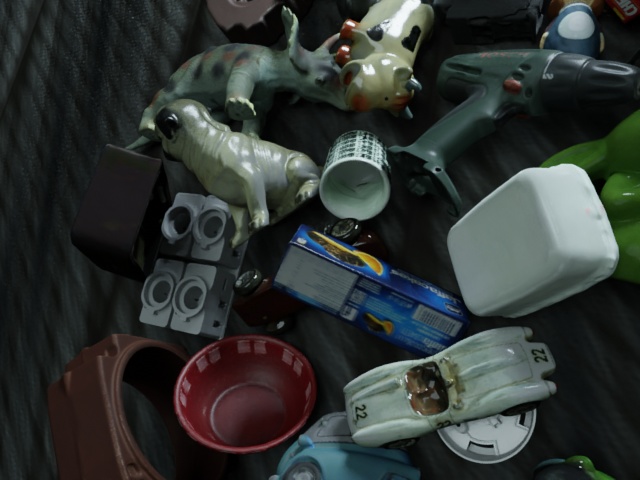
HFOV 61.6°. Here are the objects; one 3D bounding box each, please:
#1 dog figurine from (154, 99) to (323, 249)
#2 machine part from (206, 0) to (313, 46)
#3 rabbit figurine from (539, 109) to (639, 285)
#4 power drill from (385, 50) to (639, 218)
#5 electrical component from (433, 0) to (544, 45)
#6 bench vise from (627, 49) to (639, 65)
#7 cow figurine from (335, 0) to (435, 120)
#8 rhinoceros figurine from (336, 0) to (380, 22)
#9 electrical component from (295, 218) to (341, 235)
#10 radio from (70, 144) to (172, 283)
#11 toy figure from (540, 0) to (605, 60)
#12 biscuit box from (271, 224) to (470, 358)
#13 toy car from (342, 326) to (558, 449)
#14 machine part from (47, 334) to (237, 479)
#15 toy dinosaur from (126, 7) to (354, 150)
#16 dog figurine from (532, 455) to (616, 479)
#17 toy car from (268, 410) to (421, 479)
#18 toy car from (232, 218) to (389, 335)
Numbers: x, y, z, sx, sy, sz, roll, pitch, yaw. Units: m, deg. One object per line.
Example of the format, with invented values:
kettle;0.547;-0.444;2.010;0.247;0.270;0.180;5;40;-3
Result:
dog figurine;-0.093;-0.109;0.673;0.121;0.172;0.190;-30;92;49
machine part;-0.099;-0.390;0.852;0.179;0.056;0.179;-9;69;24
rabbit figurine;0.300;-0.045;0.515;0.159;0.121;0.170;18;95;50
power drill;0.183;-0.125;0.572;0.207;0.085;0.232;-49;40;-3
electrical component;0.215;-0.309;0.676;0.134;0.058;0.115;10;75;27
bench vise;0.432;-0.213;0.493;0.224;0.129;0.240;23;101;22
cow figurine;0.087;-0.233;0.677;0.127;0.085;0.195;27;64;10
rhinoceros figurine;0.037;-0.394;0.785;0.112;0.073;0.190;-33;63;23
electrical component;-0.001;-0.002;0.669;0.094;0.063;0.021;-19;66;20
radio;-0.250;-0.026;0.706;0.073;0.229;0.131;17;75;-10
toy figure;0.296;-0.253;0.621;0.064;0.058;0.154;16;75;-11
biscuit box;0.054;0.056;0.569;0.203;0.063;0.059;25;111;0
toy car;0.118;0.140;0.507;0.202;0.056;0.073;-23;51;16
machine part;-0.190;0.214;0.605;0.087;0.200;0.201;-34;62;12
toy dinosaur;-0.140;-0.223;0.786;0.405;0.131;0.192;2;62;30
dog figurine;0.285;0.277;0.419;0.219;0.108;0.191;-3;69;20
toy car;0.032;0.230;0.556;0.162;0.109;0.103;-5;53;15
toy car;-0.013;0.046;0.647;0.202;0.089;0.053;-27;30;17
